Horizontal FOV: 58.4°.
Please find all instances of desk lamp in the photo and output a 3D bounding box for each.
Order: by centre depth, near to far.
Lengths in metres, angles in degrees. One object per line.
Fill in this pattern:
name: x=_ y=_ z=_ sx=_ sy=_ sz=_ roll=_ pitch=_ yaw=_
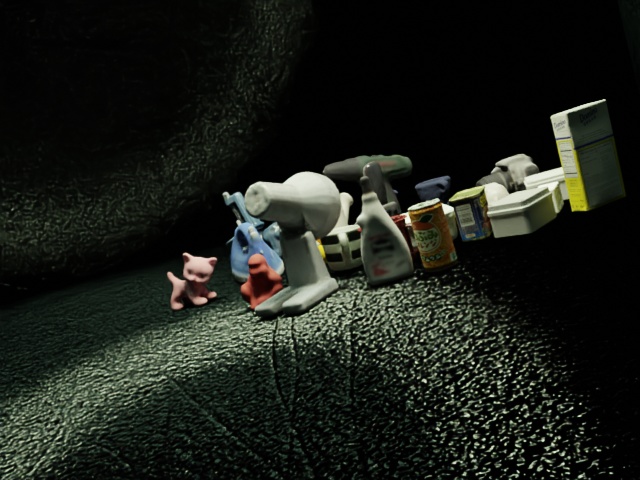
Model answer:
desk lamp: x=-0.042 y=-0.004 z=0.969 sx=0.117 sy=0.213 sz=0.204 roll=-13 pitch=8 yaw=32

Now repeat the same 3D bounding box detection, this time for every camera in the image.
camera: x=0.435 y=-0.140 z=1.358 sx=0.137 sy=0.101 sz=0.143 roll=-18 pitch=7 yaw=-4

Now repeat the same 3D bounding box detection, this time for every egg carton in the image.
egg carton: x=0.338 y=-0.073 z=1.191 sx=0.107 sy=0.069 sz=0.150 roll=-16 pitch=7 yaw=9

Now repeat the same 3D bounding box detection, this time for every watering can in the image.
watering can: x=0.013 y=-0.067 z=1.418 sx=0.100 sy=0.194 sz=0.173 roll=-13 pitch=8 yaw=28

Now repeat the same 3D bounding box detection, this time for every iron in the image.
iron: x=-0.157 y=0.020 z=1.361 sx=0.119 sy=0.141 sz=0.257 roll=-19 pitch=7 yaw=-16

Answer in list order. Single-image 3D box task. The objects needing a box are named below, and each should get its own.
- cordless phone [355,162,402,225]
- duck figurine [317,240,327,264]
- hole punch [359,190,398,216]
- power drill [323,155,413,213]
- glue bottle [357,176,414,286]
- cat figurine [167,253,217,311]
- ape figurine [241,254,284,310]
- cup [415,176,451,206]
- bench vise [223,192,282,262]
cordless phone: x=0.111 y=-0.077 z=1.291 sx=0.093 sy=0.185 sz=0.148 roll=-11 pitch=9 yaw=41
duck figurine: x=0.012 y=0.005 z=1.304 sx=0.077 sy=0.086 sz=0.105 roll=-14 pitch=7 yaw=22
hole punch: x=0.167 y=-0.085 z=1.618 sx=0.100 sy=0.091 sz=0.109 roll=-10 pitch=10 yaw=46
power drill: x=0.140 y=-0.121 z=1.476 sx=0.230 sy=0.208 sz=0.075 roll=-19 pitch=7 yaw=-12
glue bottle: x=0.093 y=-0.018 z=0.918 sx=0.078 sy=0.173 sz=0.037 roll=-16 pitch=7 yaw=6
cat figurine: x=-0.281 y=0.084 z=1.257 sx=0.127 sy=0.118 sz=0.067 roll=-14 pitch=8 yaw=26
ape figurine: x=-0.107 y=0.071 z=1.041 sx=0.077 sy=0.092 sz=0.076 roll=-14 pitch=7 yaw=21
cup: x=0.301 y=-0.106 z=1.443 sx=0.092 sy=0.095 sz=0.117 roll=-19 pitch=7 yaw=-14
bench vise: x=-0.177 y=-0.041 z=1.573 sx=0.207 sy=0.220 sz=0.121 roll=-16 pitch=7 yaw=12
